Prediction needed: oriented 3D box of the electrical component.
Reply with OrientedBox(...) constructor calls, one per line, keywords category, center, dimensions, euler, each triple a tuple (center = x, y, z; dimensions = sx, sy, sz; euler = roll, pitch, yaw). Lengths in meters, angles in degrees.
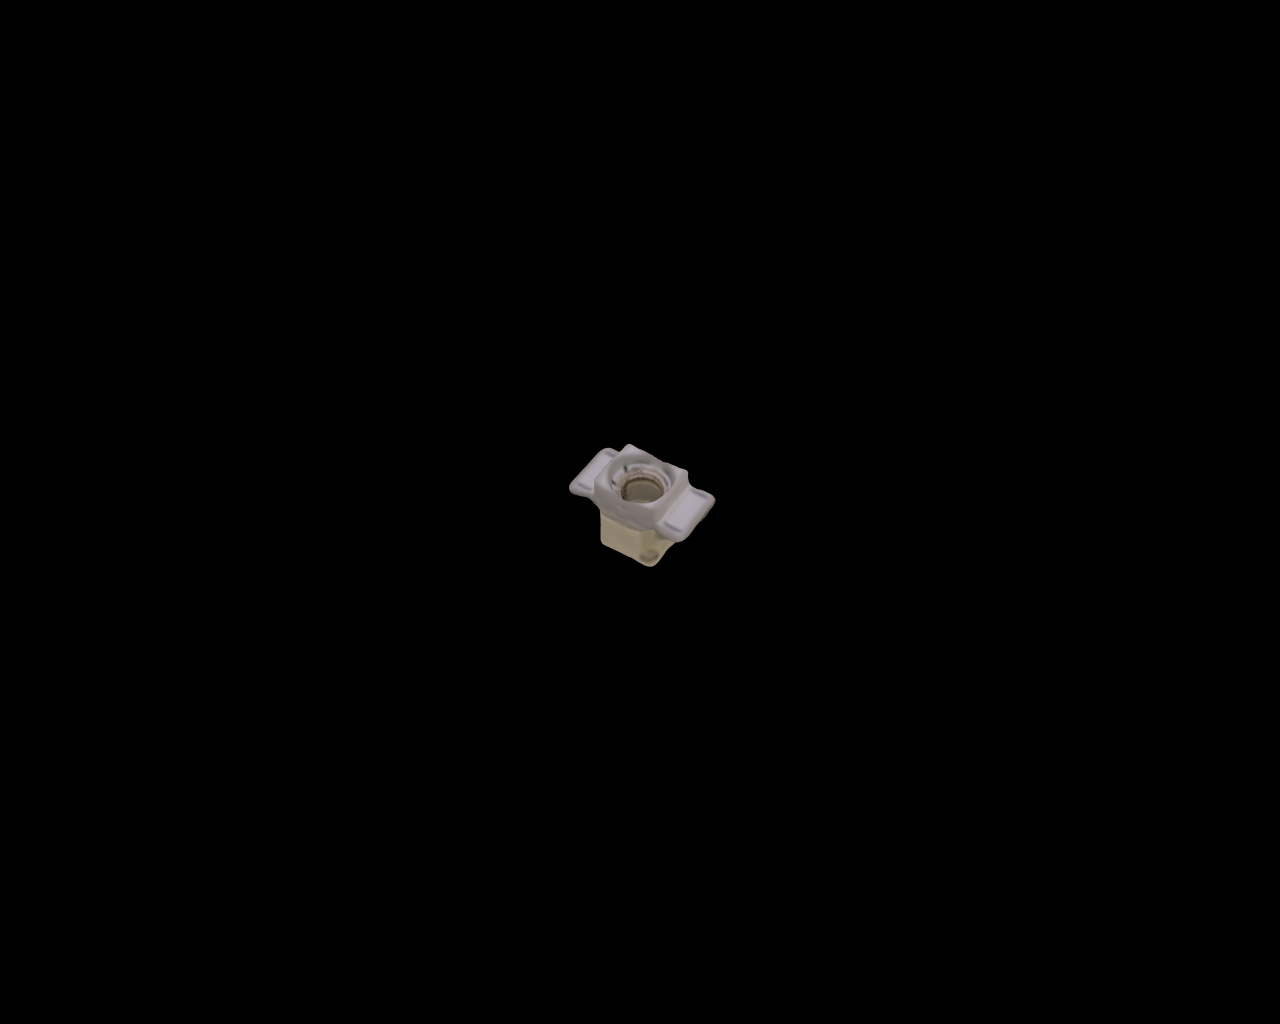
OrientedBox(category="electrical component", center=(0.001, -0.003, 0.650), dimensions=(0.081, 0.063, 0.042), euler=(27, 53, 22))
